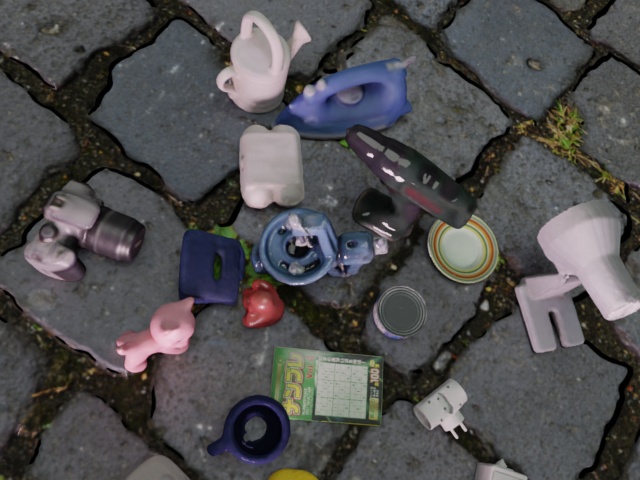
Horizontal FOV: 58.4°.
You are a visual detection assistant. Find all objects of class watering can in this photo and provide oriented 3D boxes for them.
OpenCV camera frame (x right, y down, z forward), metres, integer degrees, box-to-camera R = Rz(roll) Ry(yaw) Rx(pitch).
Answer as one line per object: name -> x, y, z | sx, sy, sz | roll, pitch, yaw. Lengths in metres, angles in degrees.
watering can -> -0.095, -0.309, 0.956 | 0.101, 0.194, 0.173 | 33, 69, 1

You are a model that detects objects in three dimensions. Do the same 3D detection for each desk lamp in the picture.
desk lamp -> 0.416, 0.063, 0.928 | 0.118, 0.213, 0.203 | -9, 74, -13

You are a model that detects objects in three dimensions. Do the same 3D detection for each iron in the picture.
iron -> 0.043, -0.255, 0.995 | 0.259, 0.141, 0.118 | -18, 77, -16

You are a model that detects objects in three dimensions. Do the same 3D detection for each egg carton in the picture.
egg carton -> -0.082, -0.125, 0.966 | 0.107, 0.069, 0.150 | -3, 73, -12

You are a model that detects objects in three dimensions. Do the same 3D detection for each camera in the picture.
camera -> -0.345, -0.007, 0.860 | 0.137, 0.100, 0.143 | 21, 70, -4

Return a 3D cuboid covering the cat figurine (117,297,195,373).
cat figurine -> -0.232, 0.135, 0.827 | 0.128, 0.117, 0.067 | -25, 78, -17

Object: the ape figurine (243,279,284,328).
ape figurine -> -0.090, 0.098, 0.881 | 0.076, 0.092, 0.078 | 33, 69, 1

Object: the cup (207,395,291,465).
cup -> -0.104, 0.277, 0.819 | 0.118, 0.095, 0.091 | -21, 78, -17

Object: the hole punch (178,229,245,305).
hole punch -> -0.166, 0.042, 0.885 | 0.101, 0.091, 0.108 | 4, 72, -10

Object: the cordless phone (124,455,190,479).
cordless phone -> -0.197, 0.355, 0.728 | 0.147, 0.185, 0.094 | 44, 70, 5

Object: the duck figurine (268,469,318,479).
duck figurine -> -0.028, 0.369, 0.810 | 0.104, 0.086, 0.077 | 31, 69, 0

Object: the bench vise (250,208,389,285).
bench vise -> 0.004, -0.008, 0.866 | 0.208, 0.219, 0.121 | -19, 77, -16

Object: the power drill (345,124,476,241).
power drill -> 0.123, -0.078, 0.918 | 0.229, 0.208, 0.076 | 27, 69, -1
